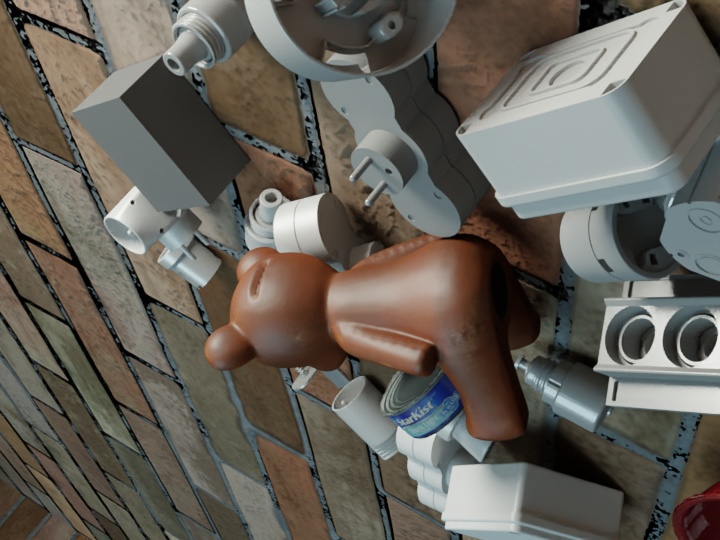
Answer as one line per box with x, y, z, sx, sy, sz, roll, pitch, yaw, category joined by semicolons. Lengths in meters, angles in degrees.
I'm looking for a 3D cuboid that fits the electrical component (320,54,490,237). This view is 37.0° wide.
0.019;-0.070;0.642;0.052;0.073;0.138;6;139;47;electrical component

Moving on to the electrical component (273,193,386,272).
0.000;0.000;0.802;0.074;0.052;0.138;-12;129;27;electrical component

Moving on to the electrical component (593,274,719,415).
0.202;0.044;0.602;0.063;0.078;0.121;20;166;-35;electrical component

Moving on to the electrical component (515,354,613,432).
0.146;0.083;0.763;0.078;0.040;0.040;28;151;20;electrical component

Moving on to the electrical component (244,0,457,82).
-0.006;-0.144;0.538;0.099;0.099;0.064;48;158;-20;electrical component

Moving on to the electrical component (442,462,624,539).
0.143;0.199;0.892;0.109;0.056;0.109;20;160;-24;electrical component

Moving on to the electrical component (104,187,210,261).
-0.160;-0.042;0.899;0.079;0.077;0.043;47;152;-18;electrical component

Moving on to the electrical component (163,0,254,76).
-0.098;-0.148;0.676;0.043;0.062;0.043;29;152;17;electrical component

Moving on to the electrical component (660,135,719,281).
0.187;-0.030;0.516;0.080;0.051;0.080;25;158;11;electrical component

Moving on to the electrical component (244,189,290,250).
-0.068;-0.038;0.833;0.043;0.043;0.062;30;151;15;electrical component

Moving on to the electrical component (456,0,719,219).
0.114;-0.073;0.518;0.057;0.078;0.113;52;150;-20;electrical component

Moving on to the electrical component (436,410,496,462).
0.089;0.127;0.897;0.055;0.045;0.045;30;152;15;electrical component

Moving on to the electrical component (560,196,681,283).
0.144;-0.020;0.593;0.055;0.055;0.047;46;156;-16;electrical component

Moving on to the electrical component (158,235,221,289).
-0.156;-0.009;0.990;0.046;0.040;0.040;39;154;-14;electrical component

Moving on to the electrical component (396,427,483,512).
0.087;0.178;0.970;0.074;0.052;0.138;19;147;33;electrical component

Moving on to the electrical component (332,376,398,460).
0.017;0.143;1.010;0.081;0.043;0.043;46;152;-16;electrical component
